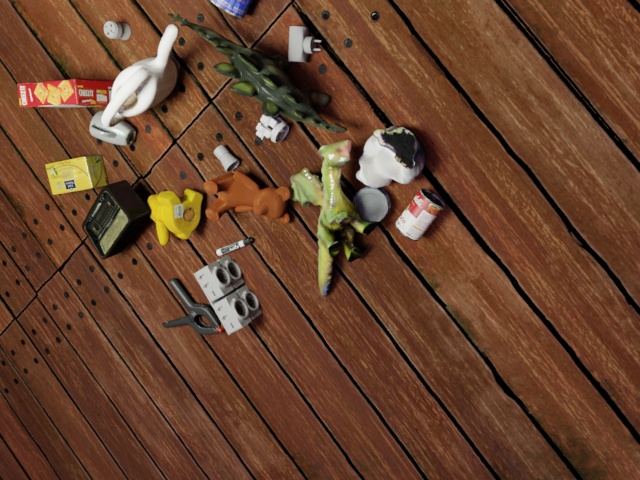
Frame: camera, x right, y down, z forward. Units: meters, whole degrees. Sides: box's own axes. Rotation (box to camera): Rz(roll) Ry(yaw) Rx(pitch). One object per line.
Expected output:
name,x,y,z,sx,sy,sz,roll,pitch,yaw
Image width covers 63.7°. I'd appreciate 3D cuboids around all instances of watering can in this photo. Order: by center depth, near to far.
watering can,-0.413,-0.407,1.270,0.343,0.229,0.103,-39,106,26

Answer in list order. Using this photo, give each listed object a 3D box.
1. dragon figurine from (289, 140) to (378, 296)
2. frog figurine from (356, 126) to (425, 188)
dragon figurine,0.004,-0.063,1.242,0.247,0.123,0.401,54,139,28
frog figurine,0.156,-0.174,1.159,0.137,0.125,0.156,34,151,3
